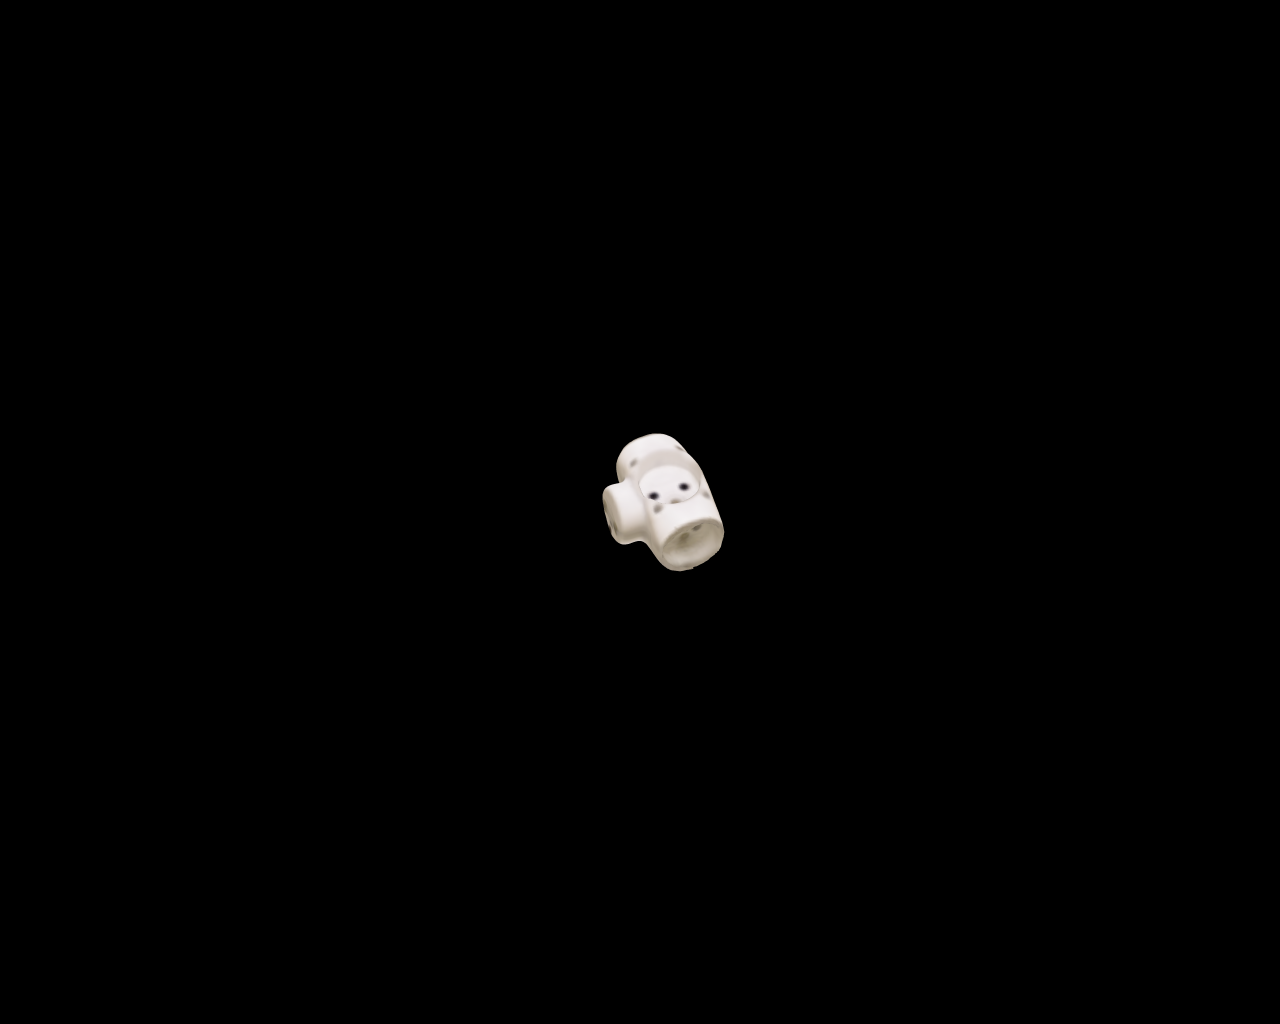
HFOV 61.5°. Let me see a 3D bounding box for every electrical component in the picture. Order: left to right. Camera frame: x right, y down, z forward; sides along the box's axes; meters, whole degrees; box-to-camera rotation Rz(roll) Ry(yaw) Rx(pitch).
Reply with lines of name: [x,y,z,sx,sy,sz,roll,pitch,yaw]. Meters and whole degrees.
electrical component: [0.001,-0.003,0.650,0.079,0.077,0.044,-16,-39,-13]
